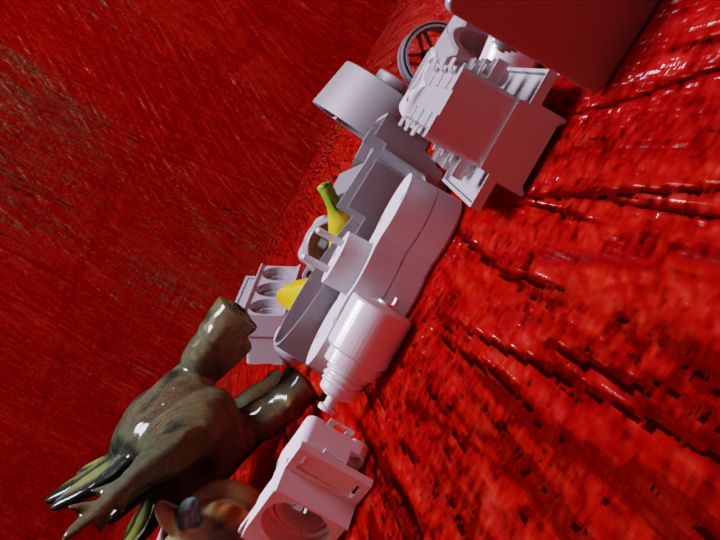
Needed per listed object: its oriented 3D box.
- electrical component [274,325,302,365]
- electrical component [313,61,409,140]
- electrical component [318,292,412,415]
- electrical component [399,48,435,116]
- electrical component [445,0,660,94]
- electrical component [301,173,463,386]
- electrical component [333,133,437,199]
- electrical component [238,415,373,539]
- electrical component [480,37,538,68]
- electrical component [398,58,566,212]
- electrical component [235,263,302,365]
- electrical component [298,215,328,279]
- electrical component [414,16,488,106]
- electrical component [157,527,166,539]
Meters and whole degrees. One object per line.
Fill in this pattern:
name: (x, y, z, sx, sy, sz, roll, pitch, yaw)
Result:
electrical component: (-0.050, 0.061, 0.928, 0.040, 0.040, 0.046, -64, 13, -17)
electrical component: (0.018, -0.147, 0.978, 0.060, 0.108, 0.108, -55, 8, 4)
electrical component: (-0.001, 0.050, 0.639, 0.078, 0.040, 0.040, -61, 8, 5)
electrical component: (0.065, -0.145, 0.877, 0.077, 0.044, 0.079, -56, 9, 37)
electrical component: (0.092, -0.144, 0.498, 0.099, 0.100, 0.048, -59, 21, 17)
electrical component: (0.000, 0.000, 0.680, 0.138, 0.074, 0.052, -61, 8, 5)
electrical component: (0.017, -0.070, 0.863, 0.061, 0.061, 0.096, -63, 8, -11)
electrical component: (-0.027, 0.116, 0.568, 0.081, 0.042, 0.063, -55, 8, 37)
electrical component: (0.096, -0.137, 0.670, 0.040, 0.040, 0.046, -100, 34, -78)
electrical component: (0.063, -0.082, 0.597, 0.078, 0.063, 0.121, -61, 8, 9)
electrical component: (-0.090, 0.046, 1.120, 0.121, 0.079, 0.063, -79, -10, -66)
electrical component: (-0.024, -0.019, 0.971, 0.078, 0.058, 0.057, -62, 5, -2)
electrical component: (0.069, -0.127, 0.759, 0.073, 0.052, 0.138, -56, 10, 39)
electrical component: (-0.142, 0.231, 0.875, 0.055, 0.055, 0.047, -75, 11, -60)
